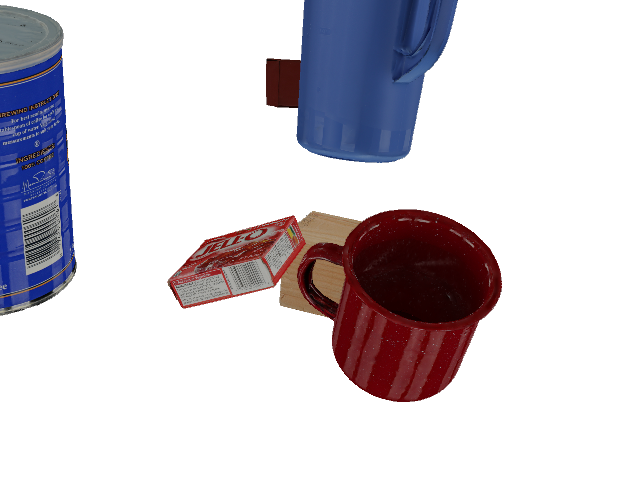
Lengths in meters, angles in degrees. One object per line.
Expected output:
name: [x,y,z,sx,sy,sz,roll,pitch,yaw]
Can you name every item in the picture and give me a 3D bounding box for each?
mug: [0.041,0.038,0.637,0.117,0.082,0.093,19,46,6]
coffee can: [-0.186,-0.044,0.571,0.103,0.140,0.103,3,28,-2]
wood block: [0.068,0.041,1.183,0.206,0.091,0.090,13,24,18]
pitcher: [0.050,-0.195,0.963,0.145,0.243,0.149,8,14,6]
gelatin box: [-0.065,0.016,0.835,0.089,0.030,0.073,-14,20,27]
foam brick: [-0.016,-0.170,1.163,0.078,0.051,0.053,0,11,-17]
